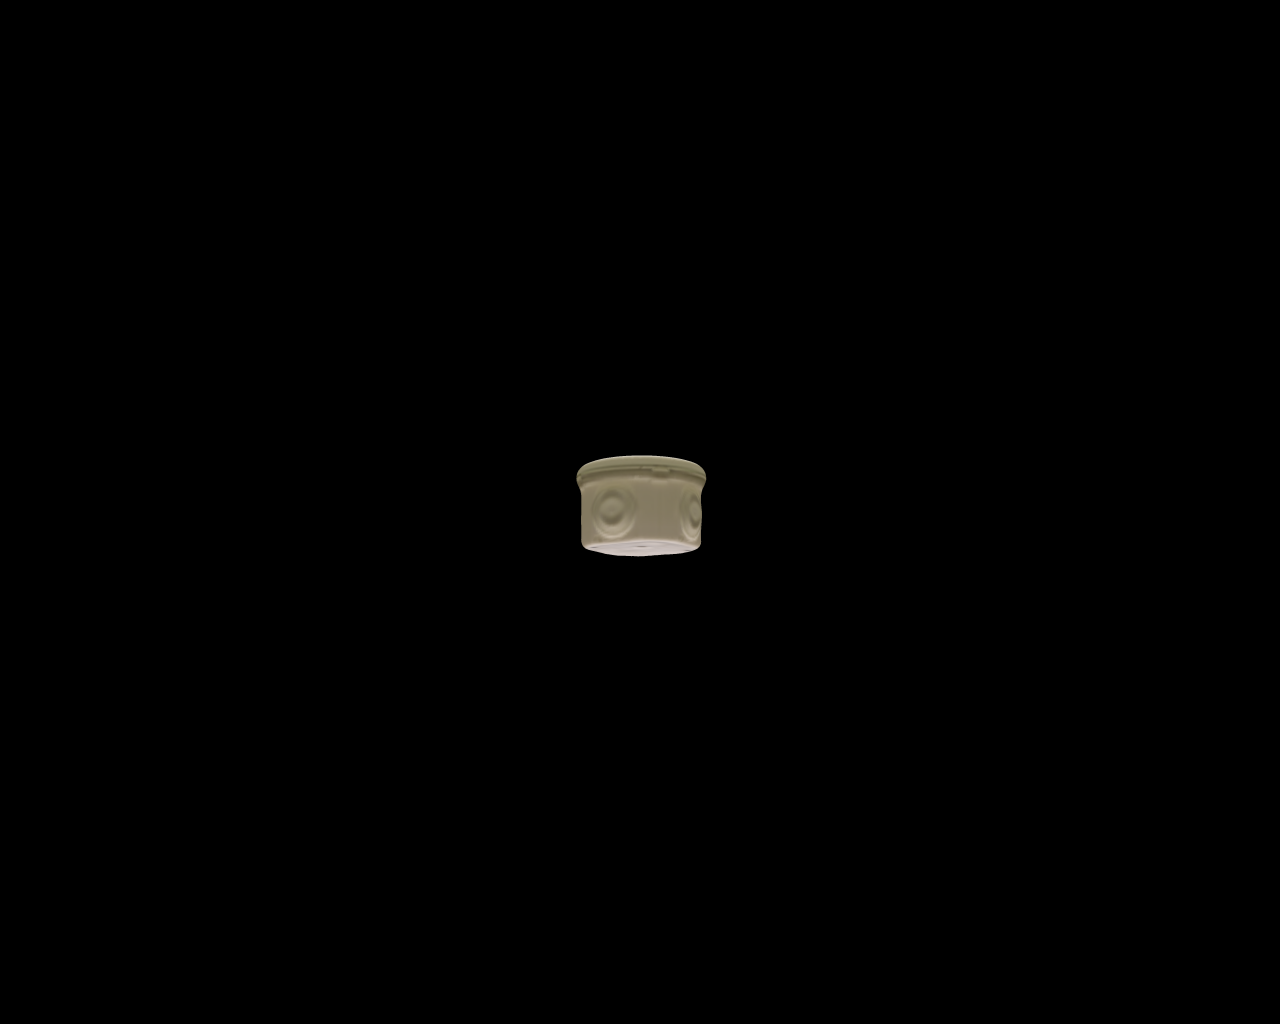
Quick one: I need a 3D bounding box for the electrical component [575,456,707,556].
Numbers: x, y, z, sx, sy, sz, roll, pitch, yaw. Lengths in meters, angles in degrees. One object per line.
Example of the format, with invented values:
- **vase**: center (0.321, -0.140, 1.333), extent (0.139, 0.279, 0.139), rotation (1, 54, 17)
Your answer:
- **electrical component**: center (0.001, -0.003, 0.650), extent (0.080, 0.051, 0.080), rotation (0, -10, 0)
